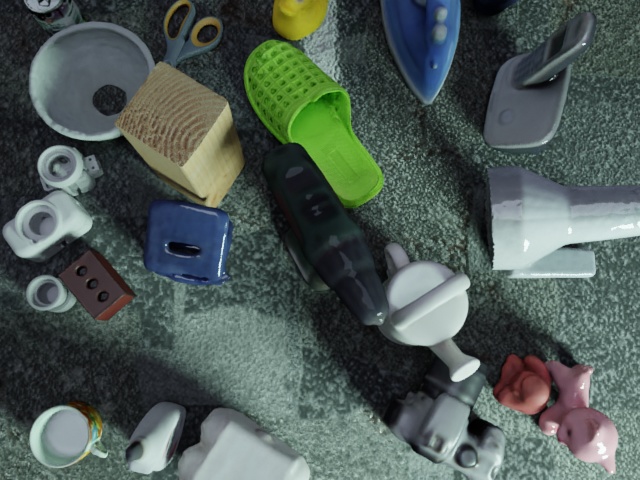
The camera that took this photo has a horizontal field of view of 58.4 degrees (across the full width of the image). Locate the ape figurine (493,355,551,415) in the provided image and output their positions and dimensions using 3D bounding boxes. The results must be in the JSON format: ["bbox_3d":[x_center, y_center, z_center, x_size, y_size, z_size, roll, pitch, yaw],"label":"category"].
[{"bbox_3d":[0.261,0.186,0.723,0.078,0.092,0.076,-24,81,-6],"label":"ape figurine"}]

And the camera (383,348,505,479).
[{"bbox_3d":[0.170,0.211,0.710,0.143,0.101,0.137,28,80,3],"label":"camera"}]

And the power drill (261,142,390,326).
[{"bbox_3d":[0.006,0.002,0.687,0.075,0.208,0.229,-29,82,-7],"label":"power drill"}]

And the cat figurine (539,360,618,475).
[{"bbox_3d":[0.324,0.215,0.707,0.067,0.118,0.128,4,80,-1],"label":"cat figurine"}]

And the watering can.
[{"bbox_3d":[0.130,0.082,0.685,0.173,0.194,0.101,40,81,5],"label":"watering can"}]

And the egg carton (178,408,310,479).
[{"bbox_3d":[-0.092,0.282,0.704,0.150,0.069,0.107,31,80,4],"label":"egg carton"}]

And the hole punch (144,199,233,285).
[{"bbox_3d":[-0.168,0.005,0.740,0.108,0.091,0.101,9,79,0],"label":"hole punch"}]

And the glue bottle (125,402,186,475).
[{"bbox_3d":[-0.193,0.232,0.656,0.037,0.173,0.078,12,79,1],"label":"glue bottle"}]

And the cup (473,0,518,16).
[{"bbox_3d":[0.269,-0.370,0.823,0.118,0.095,0.092,-4,80,-3],"label":"cup"}]

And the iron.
[{"bbox_3d":[0.152,-0.334,0.788,0.118,0.141,0.258,-3,80,-2],"label":"iron"}]

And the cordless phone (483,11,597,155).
[{"bbox_3d":[0.289,-0.199,0.746,0.094,0.185,0.148,13,79,1],"label":"cordless phone"}]

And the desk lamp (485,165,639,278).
[{"bbox_3d":[0.278,-0.018,0.699,0.203,0.213,0.118,-1,80,-2],"label":"desk lamp"}]

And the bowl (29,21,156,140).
[{"bbox_3d":[-0.298,-0.205,0.781,0.167,0.074,0.167,0,80,-2],"label":"bowl"}]

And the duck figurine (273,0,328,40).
[{"bbox_3d":[-0.028,-0.348,0.812,0.077,0.086,0.105,31,80,4],"label":"duck figurine"}]
